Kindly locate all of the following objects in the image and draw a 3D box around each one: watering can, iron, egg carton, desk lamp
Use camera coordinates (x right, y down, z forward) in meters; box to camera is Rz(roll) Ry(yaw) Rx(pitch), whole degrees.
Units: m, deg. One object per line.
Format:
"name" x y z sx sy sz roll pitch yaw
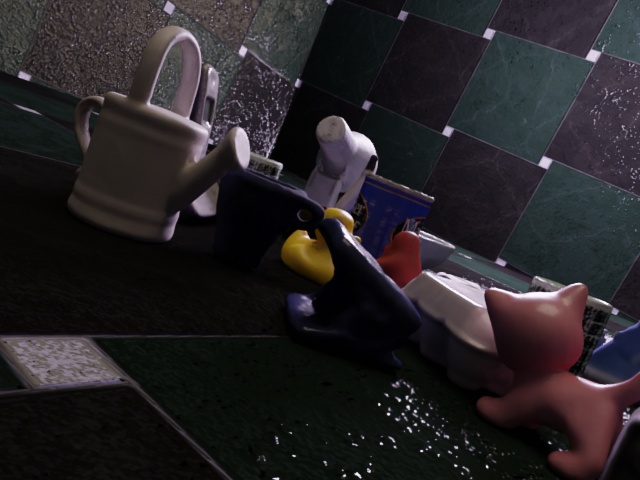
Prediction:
"watering can" -0.150 -0.101 0.542 0.173 0.194 0.101 21 7 -10
"iron" 0.465 0.154 0.707 0.258 0.141 0.119 23 7 5
"egg carton" 0.138 0.085 0.529 0.107 0.069 0.150 19 8 -25
"desk lamp" 0.015 -0.119 1.079 0.117 0.213 0.204 24 8 19

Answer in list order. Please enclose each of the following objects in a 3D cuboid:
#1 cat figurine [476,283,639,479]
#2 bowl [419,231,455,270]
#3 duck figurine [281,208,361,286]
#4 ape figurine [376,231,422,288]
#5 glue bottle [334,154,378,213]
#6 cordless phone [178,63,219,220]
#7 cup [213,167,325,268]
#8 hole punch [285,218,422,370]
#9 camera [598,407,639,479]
"cat figurine" 0.170 0.088 0.410 0.067 0.118 0.127 15 10 -42
"bowl" 0.175 0.015 1.126 0.167 0.075 0.167 22 7 -3
"duck figurine" 0.006 0.002 0.678 0.078 0.086 0.104 15 10 -46
"ape figurine" 0.094 0.033 0.690 0.078 0.092 0.076 19 8 -25
"glue bottle" 0.063 -0.063 0.972 0.078 0.173 0.037 18 8 -26
"cordless phone" -0.151 -0.121 0.723 0.094 0.185 0.147 22 7 0
"cup" -0.058 -0.015 0.581 0.117 0.095 0.092 24 8 19
"hole punch" 0.032 0.039 0.466 0.101 0.091 0.108 20 7 -12
"camera" 0.224 0.139 0.265 0.136 0.101 0.143 22 7 3
